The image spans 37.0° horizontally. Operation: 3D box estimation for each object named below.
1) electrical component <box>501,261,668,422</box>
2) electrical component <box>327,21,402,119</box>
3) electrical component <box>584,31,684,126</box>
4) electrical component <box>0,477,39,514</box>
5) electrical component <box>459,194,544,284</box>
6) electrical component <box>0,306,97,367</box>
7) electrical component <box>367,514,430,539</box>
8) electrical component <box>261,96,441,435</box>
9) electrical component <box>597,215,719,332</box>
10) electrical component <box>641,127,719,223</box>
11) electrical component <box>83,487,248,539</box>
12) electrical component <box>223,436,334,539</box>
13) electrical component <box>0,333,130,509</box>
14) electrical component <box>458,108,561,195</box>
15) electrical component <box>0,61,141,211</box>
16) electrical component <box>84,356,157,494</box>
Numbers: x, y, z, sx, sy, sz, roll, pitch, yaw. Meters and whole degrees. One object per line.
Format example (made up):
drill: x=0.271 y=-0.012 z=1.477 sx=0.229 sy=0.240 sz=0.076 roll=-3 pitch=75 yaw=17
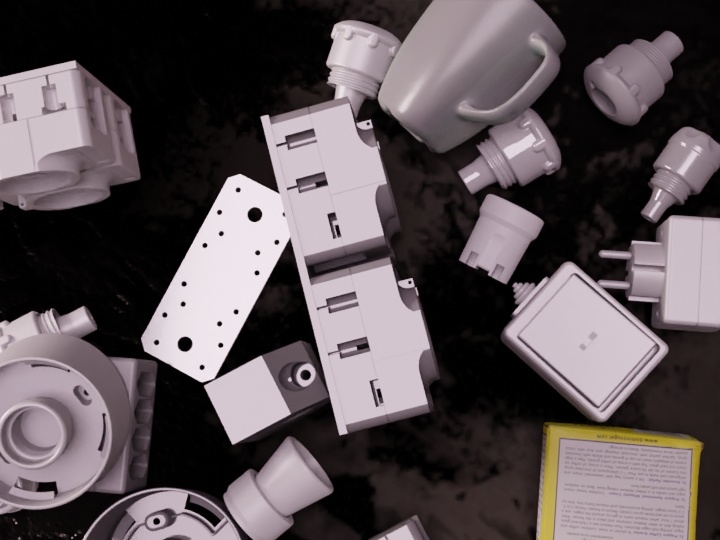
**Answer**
electrical component: x=0.131 y=0.040 z=0.657 sx=0.096 sy=0.061 sz=0.061 roll=42 pitch=89 yaw=9
electrical component: x=-0.002 y=-0.128 z=0.700 sx=0.048 sy=0.048 sz=0.062 roll=19 pitch=93 yaw=7
electrical component: x=0.177 y=-0.126 z=0.682 sx=0.062 sy=0.048 sz=0.048 roll=-41 pitch=81 yaw=-7
electrical component: x=-0.230 y=0.138 z=0.681 sx=0.035 sy=0.061 sz=0.035 roll=-1 pitch=83 yaw=6
electrical component: x=0.088 y=-0.019 z=0.680 sx=0.040 sy=0.040 sz=0.046 roll=28 pitch=92 yaw=8
electrical component: x=-0.203 y=0.045 z=0.699 sx=0.062 sy=0.048 sz=0.048 roll=-28 pitch=81 yaw=-5
electrical component: x=0.007 y=0.197 z=0.656 sx=0.089 sy=0.050 sz=0.055 roll=-28 pitch=81 yaw=1
electrical component: x=0.000 y=0.000 z=0.652 sx=0.060 sy=0.105 sz=0.186 roll=-15 pitch=82 yaw=4
electrical component: x=0.186 y=0.002 z=0.664 sx=0.077 sy=0.047 sz=0.065 roll=4 pitch=84 yaw=6
electrical component: x=0.199 y=-0.057 z=0.676 sx=0.035 sy=0.035 sz=0.061 roll=35 pitch=90 yaw=8
electrical component: x=-0.117 y=0.183 z=0.663 sx=0.099 sy=0.064 sz=0.099 roll=-1 pitch=83 yaw=5
electrical component: x=-0.051 y=0.138 z=0.672 sx=0.055 sy=0.045 sz=0.045 roll=-40 pitch=81 yaw=0
electrical component: x=-0.190 y=0.091 z=0.644 sx=0.099 sy=0.064 sz=0.099 roll=0 pitch=95 yaw=-3
electrical component: x=0.093 y=-0.071 z=0.684 sx=0.062 sy=0.048 sz=0.048 roll=-32 pitch=81 yaw=8
electrical component: x=-0.247 y=-0.069 z=0.685 sx=0.186 sy=0.105 sz=0.060 roll=-12 pitch=83 yaw=4
electrical component: x=-0.176 y=0.096 z=0.688 sx=0.076 sy=0.047 sz=0.083 roll=3 pitch=84 yaw=6
